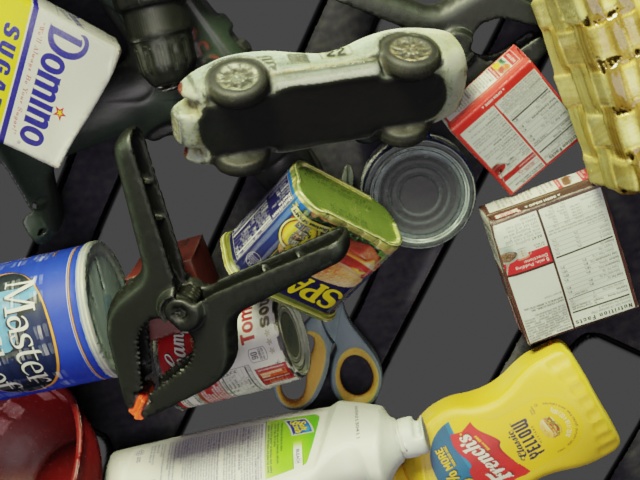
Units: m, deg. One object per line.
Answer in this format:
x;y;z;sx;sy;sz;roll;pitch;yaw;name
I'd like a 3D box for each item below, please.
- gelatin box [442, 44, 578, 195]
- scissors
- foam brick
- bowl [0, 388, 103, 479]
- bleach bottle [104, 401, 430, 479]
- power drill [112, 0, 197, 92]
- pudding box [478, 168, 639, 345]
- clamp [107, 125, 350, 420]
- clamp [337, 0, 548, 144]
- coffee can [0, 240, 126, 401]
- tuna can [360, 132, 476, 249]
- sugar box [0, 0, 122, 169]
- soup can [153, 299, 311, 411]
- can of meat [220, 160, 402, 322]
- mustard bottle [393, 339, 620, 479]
0.139;-0.085;0.770;0.073;0.030;0.089;-42;128;11;gelatin box
0.025;0.050;0.831;0.096;0.016;0.202;22;105;-4;scissors
-0.107;0.035;0.798;0.053;0.078;0.051;-17;103;5;foam brick
-0.219;0.189;0.823;0.162;0.162;0.055;-47;133;12;bowl
-0.039;0.183;0.817;0.251;0.102;0.068;-15;130;9;bleach bottle
-0.055;-0.204;0.703;0.187;0.057;0.184;-17;103;-22;power drill
0.180;0.013;0.803;0.090;0.039;0.113;-20;113;5;pudding box
-0.080;0.042;0.727;0.164;0.036;0.210;20;117;3;clamp
0.087;-0.148;0.763;0.171;0.039;0.120;-20;120;1;clamp
-0.220;0.065;0.791;0.140;0.102;0.103;-12;105;7;coffee can
0.073;-0.037;0.798;0.086;0.033;0.086;0;105;1;tuna can
-0.223;-0.124;0.669;0.176;0.048;0.093;26;104;-24;sugar box
-0.066;0.084;0.808;0.102;0.068;0.068;-17;104;14;soup can
-0.005;0.001;0.760;0.102;0.057;0.084;26;122;-32;can of meat
0.129;0.162;0.839;0.192;0.058;0.096;-30;102;9;mustard bottle
